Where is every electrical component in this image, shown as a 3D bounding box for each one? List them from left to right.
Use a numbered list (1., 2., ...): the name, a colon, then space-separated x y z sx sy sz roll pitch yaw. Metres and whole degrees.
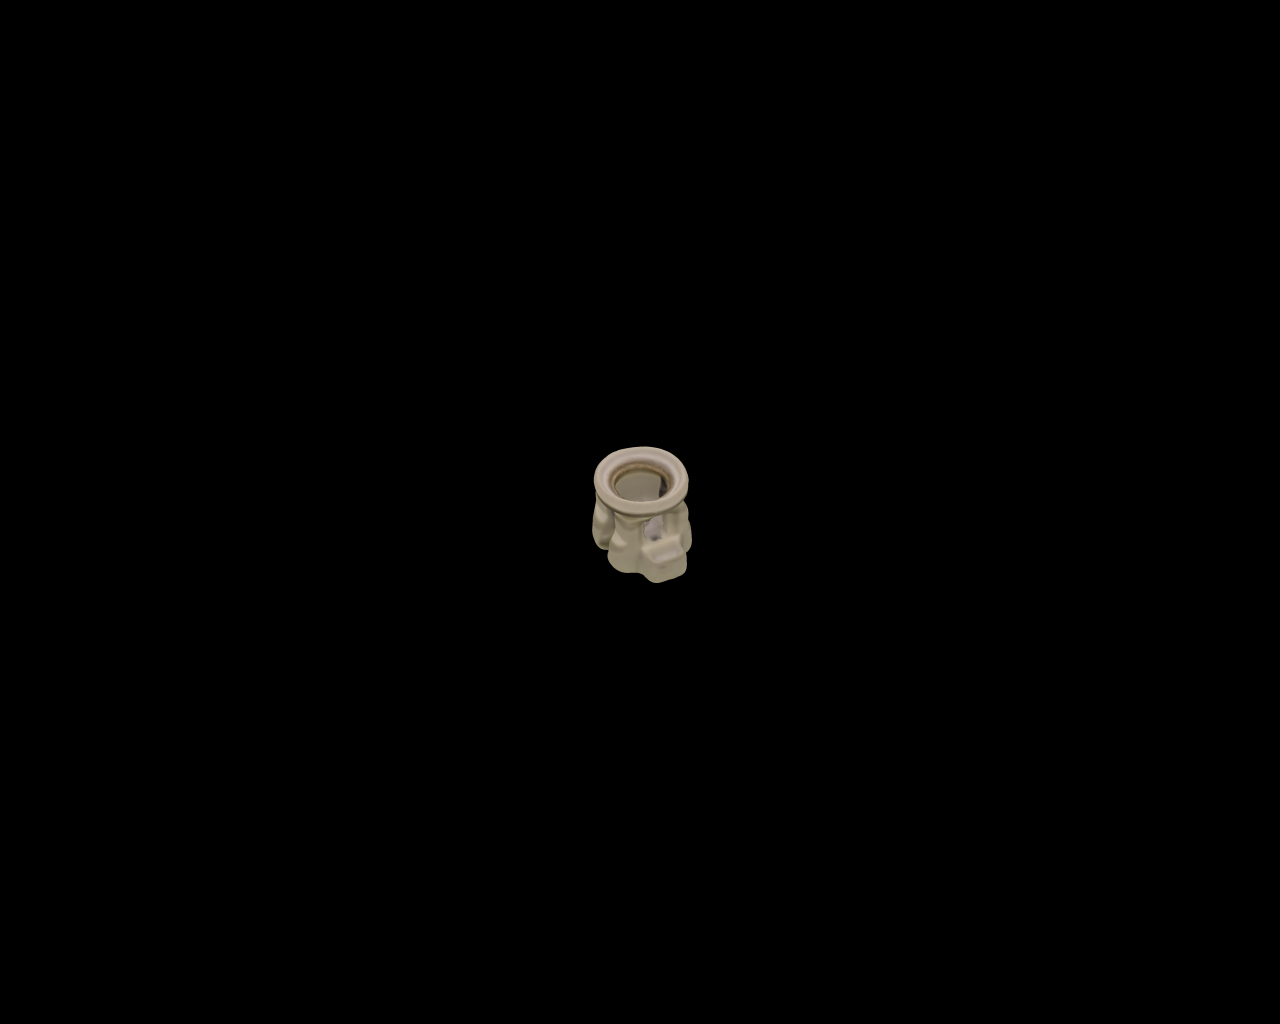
1. electrical component: 0.001 -0.003 0.650 0.058 0.056 0.078 -19 46 -19
